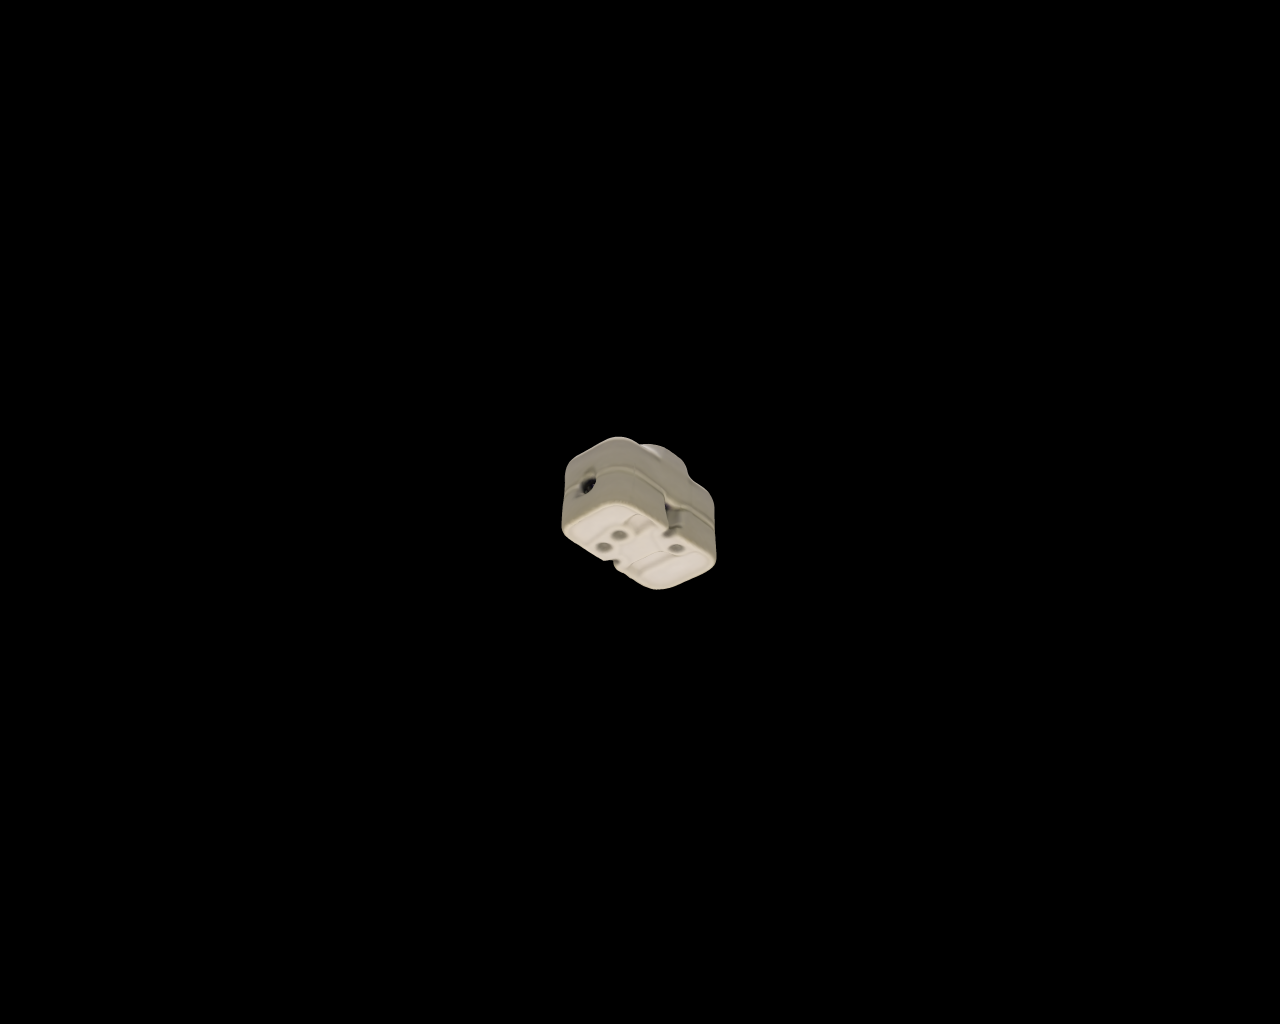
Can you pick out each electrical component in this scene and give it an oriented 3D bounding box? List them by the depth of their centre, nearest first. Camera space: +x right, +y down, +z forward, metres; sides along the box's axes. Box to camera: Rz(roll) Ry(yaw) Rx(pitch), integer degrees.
[{"bbox_3d":[0.001,-0.003,0.650,0.053,0.059,0.095,-27,-44,33],"label":"electrical component"}]
